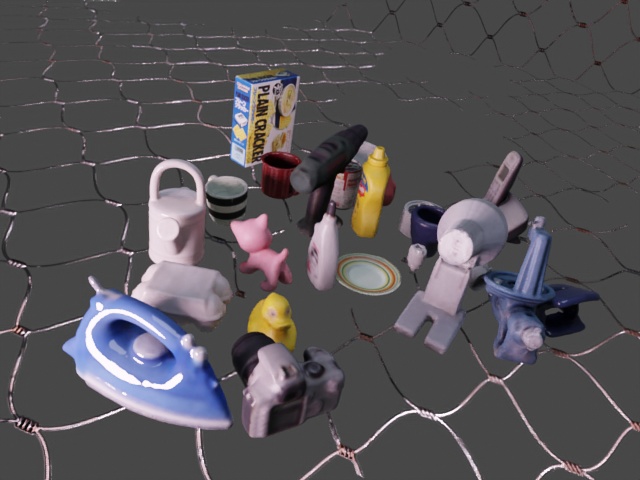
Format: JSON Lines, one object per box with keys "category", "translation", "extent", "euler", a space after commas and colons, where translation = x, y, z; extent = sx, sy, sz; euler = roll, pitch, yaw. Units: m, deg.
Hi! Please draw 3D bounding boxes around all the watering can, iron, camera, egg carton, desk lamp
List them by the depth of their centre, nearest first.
{"category": "iron", "translation": [-0.220, 0.147, 0.772], "extent": [0.257, 0.141, 0.119], "euler": [22, 35, 18]}
{"category": "camera", "translation": [-0.056, 0.181, 0.804], "extent": [0.143, 0.101, 0.136], "euler": [-11, 39, -30]}
{"category": "egg carton", "translation": [-0.221, 0.090, 0.925], "extent": [0.150, 0.069, 0.107], "euler": [10, 33, 0]}
{"category": "desk lamp", "translation": [0.231, 0.049, 0.981], "extent": [0.117, 0.213, 0.204], "euler": [23, 35, 19]}
{"category": "watering can", "translation": [-0.251, -0.049, 1.015], "extent": [0.101, 0.194, 0.172], "euler": [-7, 36, -24]}

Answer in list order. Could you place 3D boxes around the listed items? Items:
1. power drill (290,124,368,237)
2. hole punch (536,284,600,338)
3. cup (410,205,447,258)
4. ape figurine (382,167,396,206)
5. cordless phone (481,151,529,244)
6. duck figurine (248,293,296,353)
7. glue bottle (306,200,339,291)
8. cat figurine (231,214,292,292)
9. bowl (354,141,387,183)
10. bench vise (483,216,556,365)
{"category": "power drill", "translation": [0.017, -0.118, 1.182], "extent": [0.075, 0.208, 0.230], "euler": [25, 36, 22]}
{"category": "hole punch", "translation": [0.435, 0.113, 1.053], "extent": [0.109, 0.091, 0.100], "euler": [-7, 37, -25]}
{"category": "cup", "translation": [0.237, -0.010, 1.182], "extent": [0.117, 0.095, 0.092], "euler": [13, 33, 4]}
{"category": "ape figurine", "translation": [0.147, -0.132, 1.346], "extent": [0.078, 0.092, 0.076], "euler": [4, 33, -10]}
{"category": "cordless phone", "translation": [0.417, -0.095, 1.279], "extent": [0.094, 0.185, 0.147], "euler": [1, 34, -14]}
{"category": "duck figurine", "translation": [-0.073, 0.122, 0.904], "extent": [0.078, 0.086, 0.104], "euler": [-7, 37, -24]}
{"category": "glue bottle", "translation": [0.009, 0.004, 1.026], "extent": [0.037, 0.173, 0.078], "euler": [-7, 37, -25]}
{"category": "cat figurine", "translation": [-0.104, 0.012, 1.033], "extent": [0.127, 0.118, 0.067], "euler": [32, 39, 30]}
{"category": "bowl", "translation": [0.080, -0.189, 1.431], "extent": [0.167, 0.075, 0.167], "euler": [7, 33, -5]}
{"category": "bench vise", "translation": [0.355, 0.085, 0.955], "extent": [0.122, 0.220, 0.207], "euler": [0, 34, -15]}
